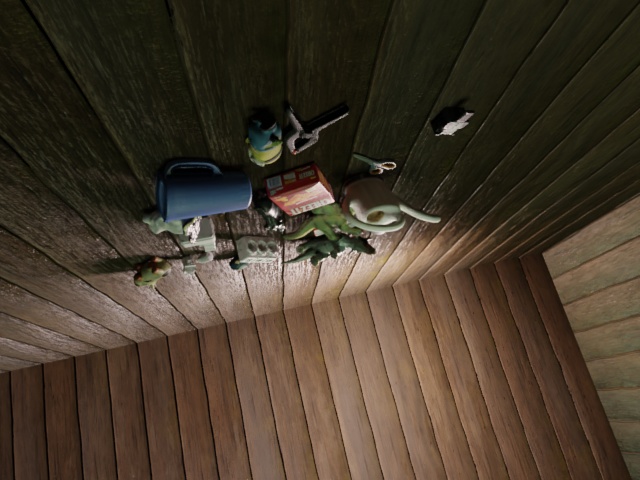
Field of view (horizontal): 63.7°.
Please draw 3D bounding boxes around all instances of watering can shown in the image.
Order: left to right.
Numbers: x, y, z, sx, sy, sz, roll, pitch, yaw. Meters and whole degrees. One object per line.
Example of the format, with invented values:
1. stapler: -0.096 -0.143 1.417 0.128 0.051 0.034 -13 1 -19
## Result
1. watering can: 0.213 -0.118 1.676 0.348 0.229 0.101 -4 141 -28

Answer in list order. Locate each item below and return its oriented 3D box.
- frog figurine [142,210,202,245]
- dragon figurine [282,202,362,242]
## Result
1. frog figurine: -0.448 -0.064 1.567 0.160 0.123 0.136 20 175 10
2. dragon figurine: 0.006 -0.093 1.846 0.408 0.125 0.238 -14 145 17
